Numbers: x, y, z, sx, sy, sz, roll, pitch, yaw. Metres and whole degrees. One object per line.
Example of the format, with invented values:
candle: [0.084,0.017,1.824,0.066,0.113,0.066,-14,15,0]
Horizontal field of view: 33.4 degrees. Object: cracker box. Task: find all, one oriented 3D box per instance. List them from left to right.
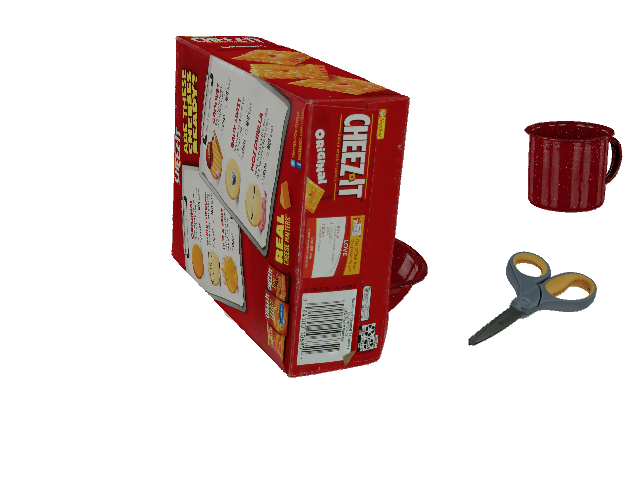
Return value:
cracker box: [-0.029,-0.034,0.681,0.072,0.164,0.214,-5,21,-25]

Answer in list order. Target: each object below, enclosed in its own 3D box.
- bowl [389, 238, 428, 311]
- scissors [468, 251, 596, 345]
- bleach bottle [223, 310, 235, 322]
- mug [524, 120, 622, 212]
bowl: [0.005,0.029,0.888,0.162,0.055,0.162,11,18,-4]
scissors: [0.176,0.049,0.983,0.201,0.016,0.096,-10,38,-39]
bleach bottle: [-0.068,-0.024,1.315,0.102,0.251,0.068,-12,26,-35]
mug: [0.275,-0.081,1.149,0.117,0.081,0.093,-11,20,-26]
